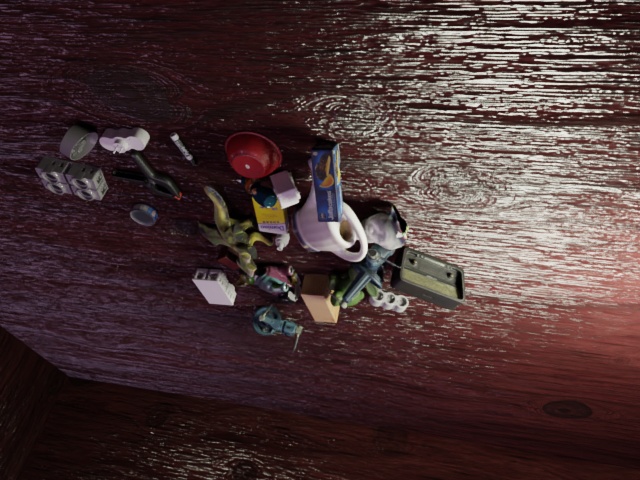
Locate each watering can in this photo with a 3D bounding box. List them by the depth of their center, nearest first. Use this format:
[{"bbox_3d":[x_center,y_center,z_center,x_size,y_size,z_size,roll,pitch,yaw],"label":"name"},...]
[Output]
[{"bbox_3d":[0.005,-0.075,1.483,0.223,0.106,0.343,-11,118,45],"label":"watering can"}]

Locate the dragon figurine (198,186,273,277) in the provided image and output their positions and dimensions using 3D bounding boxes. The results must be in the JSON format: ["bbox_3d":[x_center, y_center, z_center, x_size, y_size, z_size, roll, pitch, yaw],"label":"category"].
[{"bbox_3d":[-0.311,-0.023,1.680,0.242,0.125,0.403,-6,133,39],"label":"dragon figurine"}]

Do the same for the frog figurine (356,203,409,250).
[{"bbox_3d":[0.168,-0.021,1.493,0.158,0.125,0.136,-23,152,25],"label":"frog figurine"}]
